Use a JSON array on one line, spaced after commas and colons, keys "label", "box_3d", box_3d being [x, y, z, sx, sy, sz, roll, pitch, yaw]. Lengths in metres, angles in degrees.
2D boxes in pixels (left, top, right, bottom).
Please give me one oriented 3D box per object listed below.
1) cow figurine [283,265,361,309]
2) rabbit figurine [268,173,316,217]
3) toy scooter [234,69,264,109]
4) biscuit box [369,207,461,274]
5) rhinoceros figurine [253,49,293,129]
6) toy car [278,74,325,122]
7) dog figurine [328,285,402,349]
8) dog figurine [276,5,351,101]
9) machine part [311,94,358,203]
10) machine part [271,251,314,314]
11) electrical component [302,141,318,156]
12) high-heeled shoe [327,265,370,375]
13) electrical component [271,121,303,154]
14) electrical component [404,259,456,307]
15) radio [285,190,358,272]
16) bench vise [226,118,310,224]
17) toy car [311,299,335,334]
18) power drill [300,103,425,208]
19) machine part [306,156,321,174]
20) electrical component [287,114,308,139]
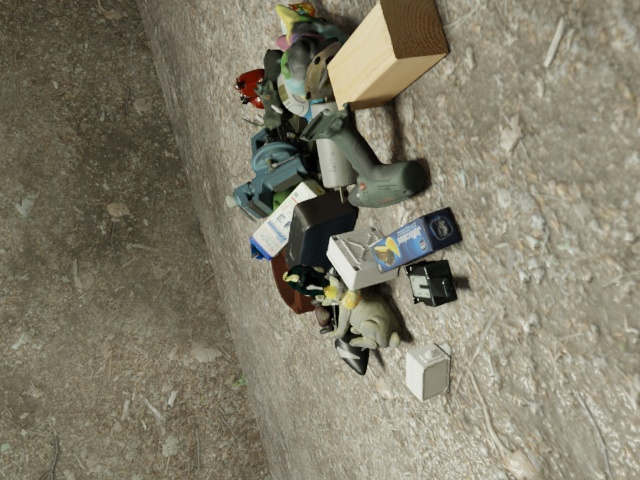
[{"label": "cow figurine", "box_3d": [0.003, 0.091, 1.087, 0.168, 0.098, 0.068, 15, 87, 50]}, {"label": "rabbit figurine", "box_3d": [-0.065, -0.098, 1.346, 0.170, 0.121, 0.159, -38, 72, 51]}, {"label": "toy scooter", "box_3d": [-0.156, -0.377, 1.344, 0.075, 0.135, 0.184, 72, 160, 3]}, {"label": "biscuit box", "box_3d": [0.158, 0.006, 0.925, 0.059, 0.063, 0.202, 70, 159, 8]}, {"label": "rhinoceros figurine", "box_3d": [-0.092, -0.334, 1.189, 0.073, 0.112, 0.190, -13, 69, 39]}, {"label": "toy car", "box_3d": [-0.037, -0.321, 1.133, 0.109, 0.103, 0.161, -169, 68, -68]}, {"label": "dog figurine", "box_3d": [0.104, 0.117, 1.113, 0.173, 0.121, 0.190, 8, 96, 32]}, {"label": "dog figurine", "box_3d": [-0.034, -0.361, 1.007, 0.219, 0.191, 0.108, 40, 146, 33]}, {"label": "machine part", "box_3d": [0.031, -0.194, 1.082, 0.079, 0.079, 0.243, -156, 55, -64]}, {"label": "machine part", "box_3d": [-0.069, 0.093, 1.521, 0.201, 0.087, 0.201, -145, 45, -59]}, {"label": "electrical component", "box_3d": [-0.023, -0.232, 1.268, 0.093, 0.021, 0.063, 96, 151, -44]}, {"label": "high-heeled shoe", "box_3d": [0.071, 0.170, 1.222, 0.145, 0.086, 0.249, 101, 152, -51]}, {"label": "electrical component", "box_3d": [-0.091, -0.248, 1.379, 0.115, 0.058, 0.134, -176, 71, -70]}, {"label": "electrical component", "box_3d": [0.194, 0.071, 0.900, 0.119, 0.048, 0.074, -18, 88, 68]}, {"label": "radio", "box_3d": [-0.003, -0.004, 1.223, 0.073, 0.131, 0.229, 59, 154, 31]}, {"label": "bench vise", "box_3d": [-0.133, -0.173, 1.275, 0.224, 0.128, 0.241, -34, 52, 28]}, {"label": "toy car", "box_3d": [0.016, 0.184, 1.368, 0.202, 0.053, 0.089, 33, -143, -83]}, {"label": "power drill", "box_3d": [0.062, -0.133, 0.944, 0.207, 0.086, 0.232, 50, 160, -21]}, {"label": "machine part", "box_3d": [0.013, -0.161, 1.210, 0.139, 0.039, 0.084, 28, 138, 60]}, {"label": "electrical component", "box_3d": [-0.058, -0.291, 1.281, 0.078, 0.045, 0.102, 58, 153, 33]}]
